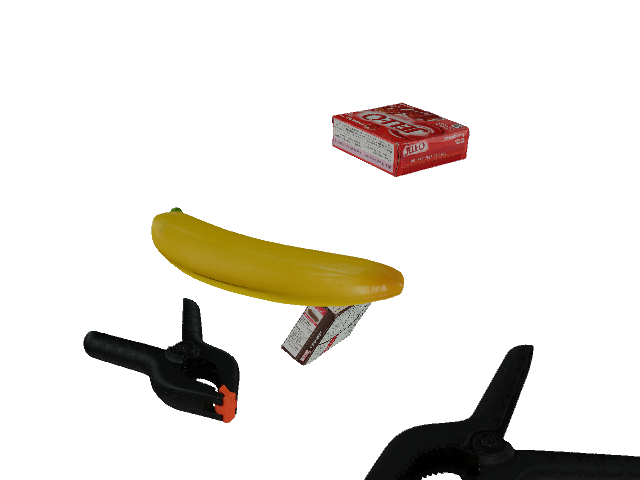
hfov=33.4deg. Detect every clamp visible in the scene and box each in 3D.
[{"bbox_3d":[-0.122,0.106,0.980,0.172,0.039,0.120,29,45,34],"label":"clamp"},{"bbox_3d":[0.107,0.137,0.693,0.209,0.036,0.165,-14,31,-19],"label":"clamp"}]

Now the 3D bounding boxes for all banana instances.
[{"bbox_3d":[-0.044,0.009,0.699,0.198,0.037,0.069,18,35,30],"label":"banana"}]

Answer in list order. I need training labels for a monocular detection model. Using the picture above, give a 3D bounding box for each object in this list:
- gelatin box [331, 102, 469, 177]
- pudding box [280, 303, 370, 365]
[{"bbox_3d":[0.063,-0.083,0.857,0.073,0.030,0.089,-15,27,-31],"label":"gelatin box"},{"bbox_3d":[0.015,0.088,1.241,0.039,0.090,0.113,40,33,14],"label":"pudding box"}]
